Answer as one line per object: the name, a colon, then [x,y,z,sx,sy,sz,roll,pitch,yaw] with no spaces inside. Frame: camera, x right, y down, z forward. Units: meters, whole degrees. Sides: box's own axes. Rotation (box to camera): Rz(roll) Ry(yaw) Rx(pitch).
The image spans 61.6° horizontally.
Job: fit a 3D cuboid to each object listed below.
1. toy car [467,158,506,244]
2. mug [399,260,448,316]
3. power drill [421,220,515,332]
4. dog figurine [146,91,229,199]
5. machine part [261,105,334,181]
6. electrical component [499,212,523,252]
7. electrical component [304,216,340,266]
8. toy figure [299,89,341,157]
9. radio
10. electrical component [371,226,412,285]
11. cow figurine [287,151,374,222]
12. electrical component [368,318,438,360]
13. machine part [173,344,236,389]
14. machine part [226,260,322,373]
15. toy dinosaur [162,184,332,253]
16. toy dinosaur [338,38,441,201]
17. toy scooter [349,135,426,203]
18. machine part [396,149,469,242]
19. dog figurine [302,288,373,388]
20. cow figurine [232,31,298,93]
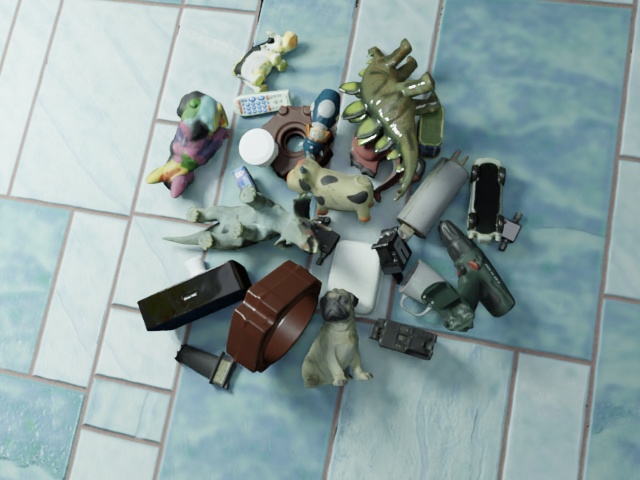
toy car: [0.356,-0.085,1.150,0.074,0.056,0.201,6,69,10]
mug: [0.227,0.113,1.135,0.107,0.081,0.109,31,81,2]
power drill: [0.284,0.079,1.088,0.232,0.207,0.086,51,126,6]
dog figurine: [-0.304,-0.205,1.217,0.108,0.191,0.219,28,70,5]
machine part: [-0.056,-0.224,1.242,0.179,0.056,0.179,-1,82,8]
electrical component: [0.398,-0.025,1.163,0.063,0.021,0.094,28,86,12]
electrical component: [-0.001,-0.004,1.202,0.078,0.045,0.102,36,87,13]
toy figure: [0.000,-0.255,1.183,0.064,0.057,0.154,16,81,22]
radio: [-0.263,0.125,1.172,0.230,0.131,0.073,-23,78,4]
electrical component: [0.160,0.040,1.141,0.048,0.075,0.119,-15,112,37]
cow figurine: [0.021,-0.117,1.161,0.195,0.127,0.085,11,45,13]
electrical component: [0.168,0.203,1.109,0.134,0.114,0.058,15,78,10]
machine part: [-0.256,0.274,1.196,0.139,0.039,0.084,19,92,8]
machine part: [-0.089,0.157,1.091,0.087,0.201,0.201,32,131,20]
toy dinosaur: [-0.156,-0.030,1.172,0.405,0.192,0.131,-4,77,42]
toy dinosaur: [0.149,-0.275,1.126,0.199,0.105,0.472,-27,47,14]
toy scooter: [0.132,-0.164,1.199,0.184,0.075,0.135,36,90,8]
machine part: [0.246,-0.091,1.168,0.079,0.079,0.243,35,86,12]
dog figurine: [0.016,0.204,1.123,0.172,0.121,0.190,-17,76,34]
cow figurine: [-0.130,-0.438,1.285,0.098,0.068,0.167,38,87,17]
